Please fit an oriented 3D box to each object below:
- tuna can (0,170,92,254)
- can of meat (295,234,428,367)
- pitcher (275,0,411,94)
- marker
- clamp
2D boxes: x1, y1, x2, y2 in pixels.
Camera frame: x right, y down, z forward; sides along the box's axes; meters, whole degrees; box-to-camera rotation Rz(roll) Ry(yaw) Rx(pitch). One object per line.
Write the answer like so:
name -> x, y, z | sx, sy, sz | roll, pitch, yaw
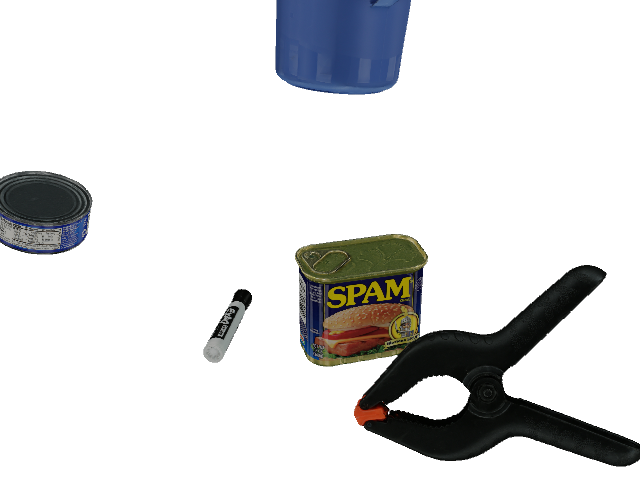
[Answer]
tuna can -> -0.242, -0.024, 0.920 | 0.086, 0.034, 0.086 | 10, 31, -7
can of meat -> 0.032, 0.048, 0.856 | 0.102, 0.084, 0.057 | -7, 29, -14
pitcher -> 0.029, -0.247, 0.883 | 0.145, 0.243, 0.149 | 8, 19, 10
marker -> -0.086, 0.079, 1.017 | 0.020, 0.020, 0.121 | 0, 23, 11
clamp -> 0.109, 0.097, 0.644 | 0.171, 0.120, 0.039 | -21, -8, 10
